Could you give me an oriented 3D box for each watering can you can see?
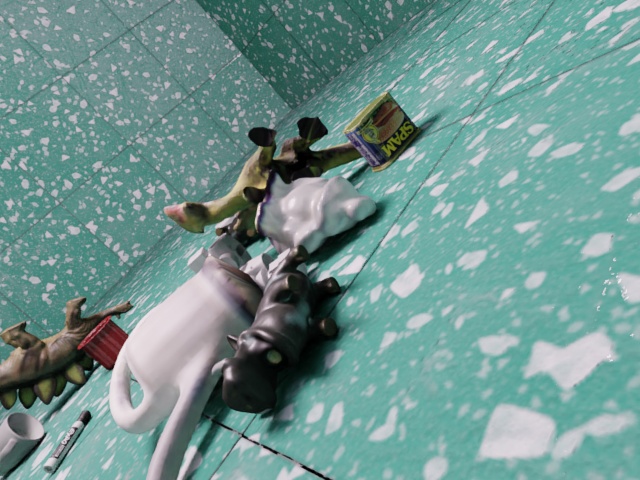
[{"bbox_3d":[-0.146,0.137,0.593,0.226,0.102,0.351,-45,29,-8],"label":"watering can"}]

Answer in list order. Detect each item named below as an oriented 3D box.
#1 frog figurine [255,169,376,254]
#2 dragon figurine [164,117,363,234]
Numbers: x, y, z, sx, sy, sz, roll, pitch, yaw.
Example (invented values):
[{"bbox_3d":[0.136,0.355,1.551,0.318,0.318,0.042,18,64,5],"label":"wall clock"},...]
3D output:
[{"bbox_3d":[0.002,-0.036,0.719,0.159,0.120,0.140,1,30,15],"label":"frog figurine"},{"bbox_3d":[-0.065,-0.095,0.912,0.413,0.123,0.238,-15,-16,-27],"label":"dragon figurine"}]
